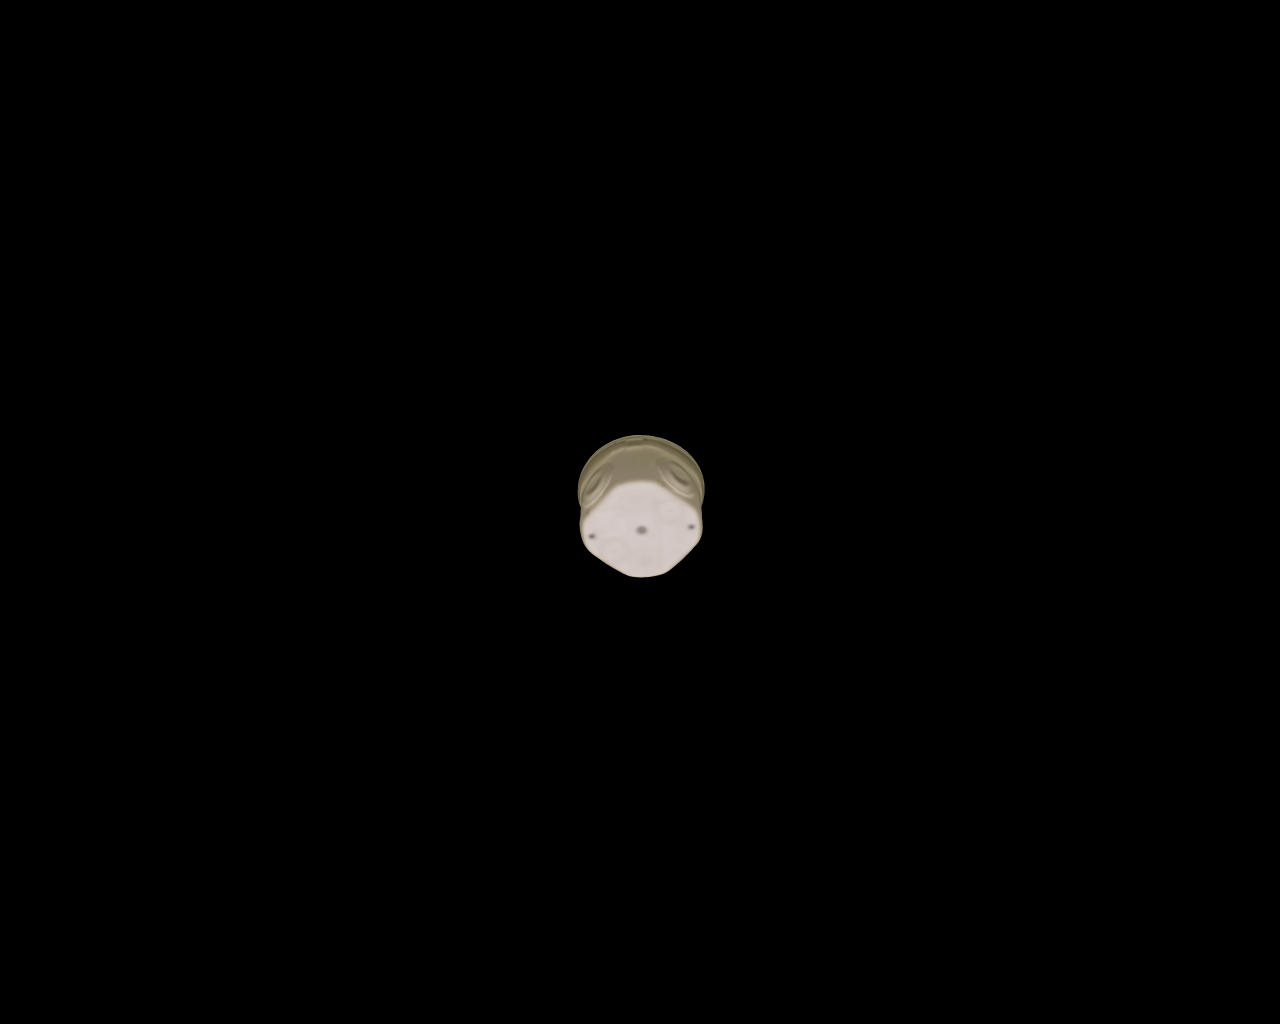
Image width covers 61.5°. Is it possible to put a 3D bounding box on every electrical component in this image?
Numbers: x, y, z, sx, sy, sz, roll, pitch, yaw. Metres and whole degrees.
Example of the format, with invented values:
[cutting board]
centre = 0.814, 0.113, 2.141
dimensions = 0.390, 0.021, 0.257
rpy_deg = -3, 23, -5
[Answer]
[electrical component]
centre = 0.001, -0.003, 0.650
dimensions = 0.080, 0.080, 0.051
rpy_deg = 0, 34, 0
